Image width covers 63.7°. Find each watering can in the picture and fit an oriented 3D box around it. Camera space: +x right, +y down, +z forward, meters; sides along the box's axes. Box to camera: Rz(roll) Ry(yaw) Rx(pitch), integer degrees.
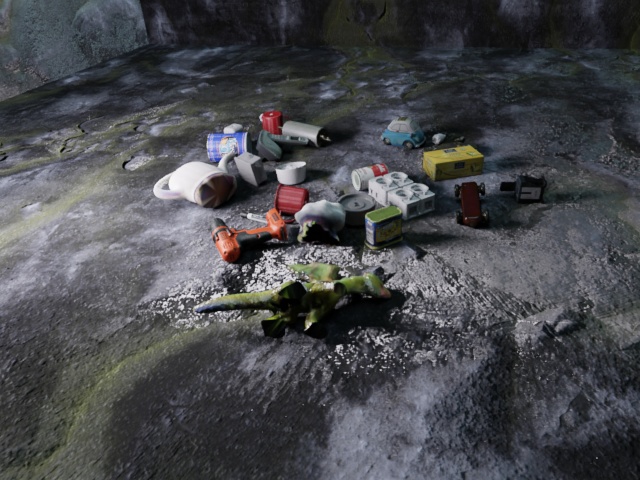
[{"bbox_3d":[-0.348,-0.200,1.629,0.226,0.102,0.353,24,41,35],"label":"watering can"}]

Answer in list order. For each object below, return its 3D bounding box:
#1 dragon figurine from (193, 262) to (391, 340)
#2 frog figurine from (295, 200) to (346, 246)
[{"bbox_3d":[-0.049,0.110,1.144,0.410,0.121,0.246,3,15,7],"label":"dragon figurine"},{"bbox_3d":[0.004,-0.070,1.382,0.137,0.120,0.163,-13,39,23],"label":"frog figurine"}]
